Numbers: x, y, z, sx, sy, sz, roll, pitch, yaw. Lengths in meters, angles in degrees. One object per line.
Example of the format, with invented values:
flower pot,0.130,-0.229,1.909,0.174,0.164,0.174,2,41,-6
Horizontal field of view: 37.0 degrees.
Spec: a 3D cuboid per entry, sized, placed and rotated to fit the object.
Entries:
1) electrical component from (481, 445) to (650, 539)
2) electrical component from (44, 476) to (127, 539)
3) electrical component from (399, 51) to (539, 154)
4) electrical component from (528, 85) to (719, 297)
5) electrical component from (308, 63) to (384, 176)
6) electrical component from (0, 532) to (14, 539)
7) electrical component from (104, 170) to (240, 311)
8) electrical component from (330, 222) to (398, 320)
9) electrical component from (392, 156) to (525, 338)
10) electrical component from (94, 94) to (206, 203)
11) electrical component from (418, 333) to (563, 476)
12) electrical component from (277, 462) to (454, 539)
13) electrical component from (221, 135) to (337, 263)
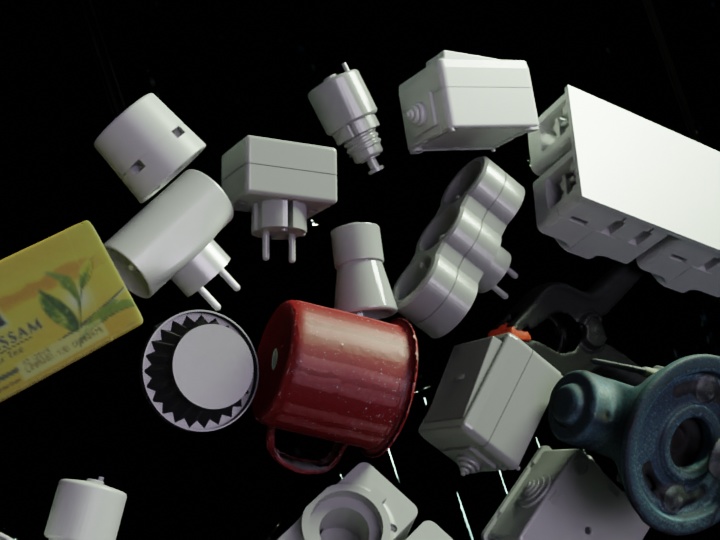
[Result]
electrical component,0.150,0.186,0.772,0.100,0.048,0.099,45,65,-11
electrical component,-0.161,0.155,0.617,0.040,0.040,0.078,20,70,-23
electrical component,0.073,-0.124,0.794,0.096,0.062,0.061,-5,81,-29
electrical component,0.222,-0.056,0.843,0.186,0.060,0.105,18,53,-24
electrical component,-0.006,-0.104,0.759,0.040,0.040,0.078,-28,93,-30
electrical component,-0.218,0.189,0.579,0.099,0.064,0.099,11,61,-21
electrical component,-0.109,-0.010,0.679,0.079,0.044,0.077,49,61,-11
electrical component,0.000,0.000,0.739,0.044,0.044,0.065,0,74,-28
electrical component,0.084,-0.008,0.779,0.074,0.052,0.138,37,64,-17
electrical component,-0.133,-0.077,0.677,0.047,0.055,0.055,48,62,-7
electrical component,0.085,0.097,0.751,0.061,0.062,0.096,39,64,-16
electrical component,-0.025,0.213,0.637,0.105,0.060,0.186,40,57,18
electrical component,-0.054,-0.043,0.715,0.066,0.047,0.076,5,76,-27
